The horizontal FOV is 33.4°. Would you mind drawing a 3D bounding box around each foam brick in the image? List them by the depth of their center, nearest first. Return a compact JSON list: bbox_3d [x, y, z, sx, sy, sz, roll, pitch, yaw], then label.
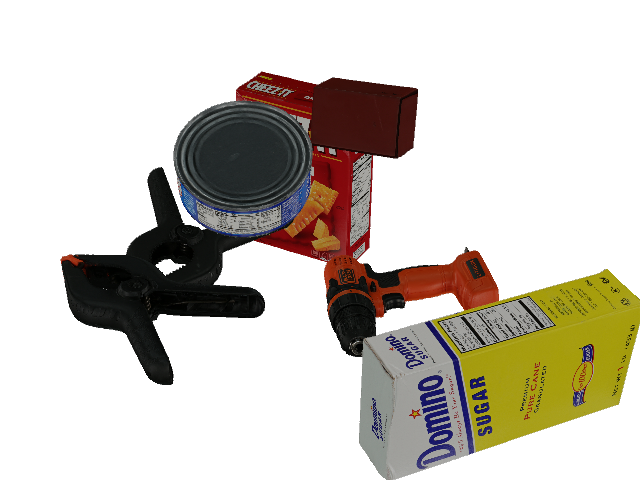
[{"bbox_3d":[0.036,-0.103,0.889,0.078,0.051,0.053,11,20,19],"label":"foam brick"}]

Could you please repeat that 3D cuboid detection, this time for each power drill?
[{"bbox_3d":[0.100,0.066,1.192,0.187,0.057,0.184,-3,28,-4],"label":"power drill"}]

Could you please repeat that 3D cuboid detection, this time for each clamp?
[{"bbox_3d":[-0.131,0.046,0.840,0.172,0.039,0.120,30,37,35],"label":"clamp"},{"bbox_3d":[-0.141,-0.002,1.069,0.165,0.036,0.209,20,40,17],"label":"clamp"}]

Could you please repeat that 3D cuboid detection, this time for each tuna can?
[{"bbox_3d":[-0.048,-0.044,0.667,0.086,0.086,0.034,0,-34,-1],"label":"tuna can"}]

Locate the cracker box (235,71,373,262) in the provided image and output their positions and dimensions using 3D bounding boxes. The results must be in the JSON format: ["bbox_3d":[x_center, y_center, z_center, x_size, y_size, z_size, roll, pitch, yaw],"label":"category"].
[{"bbox_3d":[-0.021,-0.086,1.334,0.164,0.214,0.072,17,36,24],"label":"cracker box"}]

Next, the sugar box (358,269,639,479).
[{"bbox_3d":[0.112,0.084,0.670,0.176,0.093,0.048,-16,40,-20],"label":"sugar box"}]
